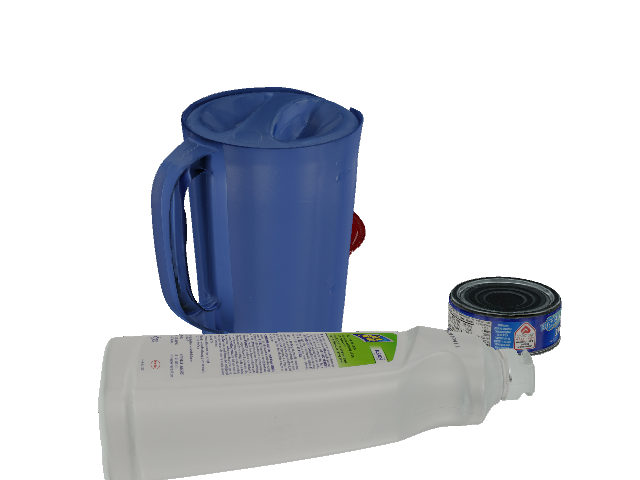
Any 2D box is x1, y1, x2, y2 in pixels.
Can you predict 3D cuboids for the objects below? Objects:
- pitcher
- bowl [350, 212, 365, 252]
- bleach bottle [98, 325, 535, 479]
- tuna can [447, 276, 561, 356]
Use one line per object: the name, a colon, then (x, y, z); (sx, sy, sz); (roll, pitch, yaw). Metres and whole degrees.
pitcher: (-0.045, 0.014, 0.823); (0.149, 0.243, 0.145); (1, 26, -1)
bowl: (-0.037, 0.004, 1.097); (0.162, 0.055, 0.162); (6, 28, -3)
bleach bottle: (0.002, 0.089, 0.621); (0.250, 0.068, 0.102); (-3, 19, -7)
tuna can: (0.140, 0.056, 0.811); (0.086, 0.034, 0.086); (-1, 18, 0)
